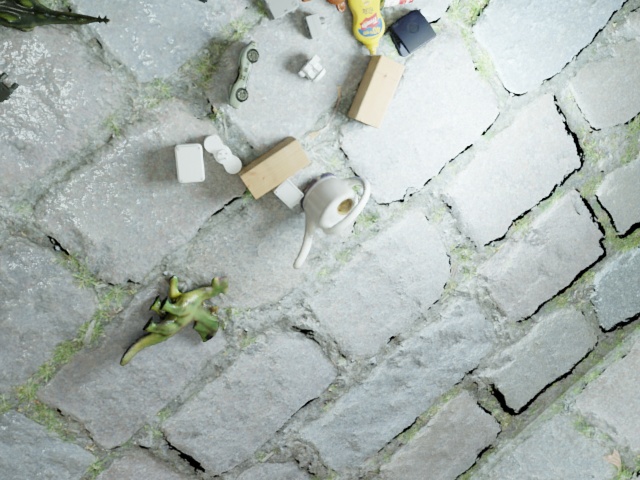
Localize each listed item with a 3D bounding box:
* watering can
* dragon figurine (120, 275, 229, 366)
[{"bbox_3d":[0.005,-0.081,1.615,0.102,0.347,0.228,46,1,-41],"label":"watering can"},{"bbox_3d":[-0.435,0.267,1.657,0.240,0.408,0.124,31,7,-30],"label":"dragon figurine"}]
